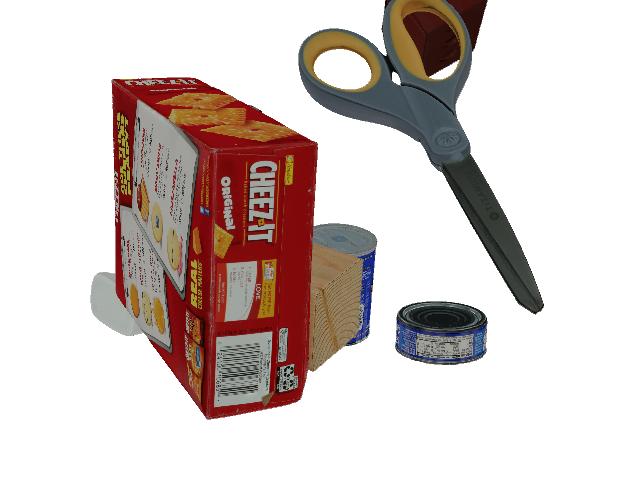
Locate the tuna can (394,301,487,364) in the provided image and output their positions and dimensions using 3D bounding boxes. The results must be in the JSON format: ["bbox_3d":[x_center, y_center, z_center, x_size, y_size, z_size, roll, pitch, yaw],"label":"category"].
[{"bbox_3d":[0.113,0.085,0.996,0.086,0.034,0.086,0,15,0],"label":"tuna can"}]

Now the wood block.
[{"bbox_3d":[-0.070,0.043,1.074,0.206,0.091,0.090,19,32,27],"label":"wood block"}]

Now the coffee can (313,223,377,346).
[{"bbox_3d":[0.022,0.060,1.465,0.103,0.140,0.103,3,23,-1],"label":"coffee can"}]

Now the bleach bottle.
[{"bbox_3d":[-0.178,0.068,1.447,0.250,0.068,0.103,-10,26,-44],"label":"bleach bottle"}]

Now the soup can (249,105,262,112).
[{"bbox_3d":[-0.079,-0.056,0.899,0.068,0.102,0.068,-2,30,1],"label":"soup can"}]

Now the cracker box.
[{"bbox_3d":[-0.076,-0.008,0.690,0.072,0.164,0.214,-5,20,-24],"label":"cracker box"}]

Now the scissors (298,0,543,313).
[{"bbox_3d":[0.039,-0.046,0.497,0.096,0.201,0.016,-6,-38,4],"label":"scissors"}]

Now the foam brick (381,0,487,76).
[{"bbox_3d":[0.079,-0.160,0.756,0.053,0.051,0.078,-31,-15,-8],"label":"foam brick"}]
